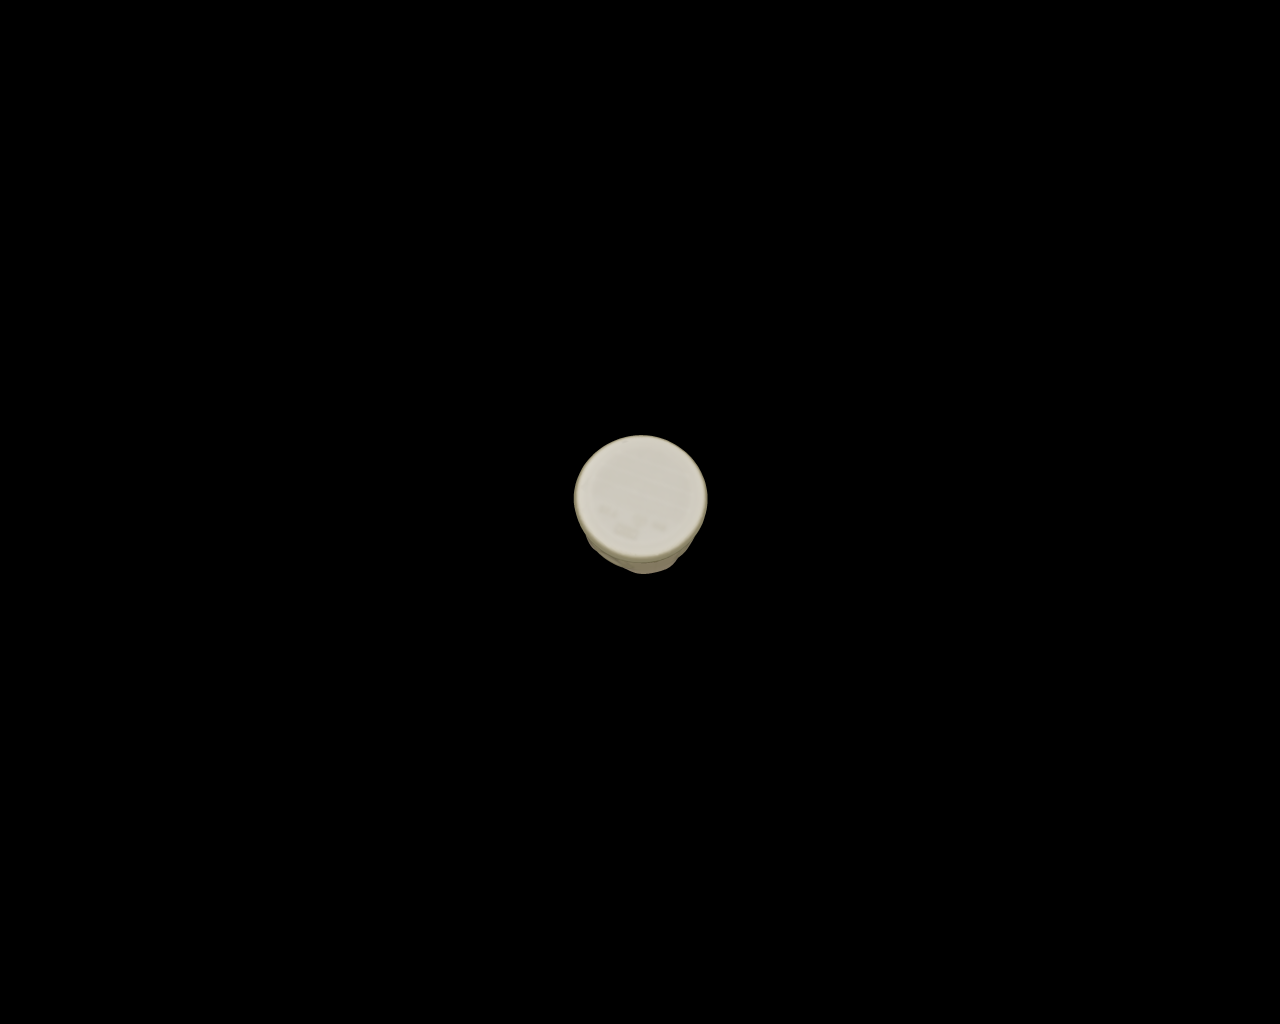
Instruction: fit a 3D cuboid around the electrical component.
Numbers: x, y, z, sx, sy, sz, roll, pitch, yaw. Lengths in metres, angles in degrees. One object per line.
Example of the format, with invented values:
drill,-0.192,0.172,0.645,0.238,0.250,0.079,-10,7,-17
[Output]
electrical component,0.001,-0.003,0.650,0.080,0.080,0.051,0,-18,0
